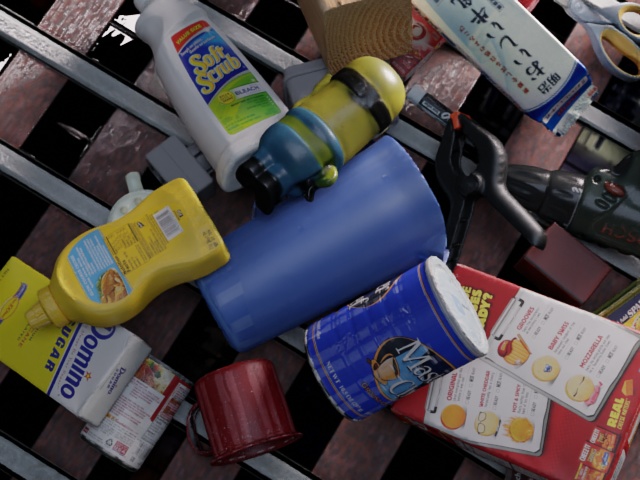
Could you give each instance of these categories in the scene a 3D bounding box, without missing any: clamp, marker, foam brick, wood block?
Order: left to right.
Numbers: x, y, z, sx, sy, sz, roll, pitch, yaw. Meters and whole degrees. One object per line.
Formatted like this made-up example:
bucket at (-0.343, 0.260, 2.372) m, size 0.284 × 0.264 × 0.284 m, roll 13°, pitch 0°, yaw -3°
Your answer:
wood block at (0.018, -0.280, 1.098) m, size 0.090 × 0.090 × 0.206 m, roll -17°, pitch 55°, yaw -6°
marker at (0.145, -0.124, 1.142) m, size 0.121 × 0.020 × 0.020 m, roll 38°, pitch 78°, yaw 6°
clamp at (0.154, -0.046, 1.101) m, size 0.120 × 0.039 × 0.171 m, roll -26°, pitch 67°, yaw 22°
foam brick at (0.247, 0.028, 1.096) m, size 0.078 × 0.053 × 0.051 m, roll 39°, pitch 78°, yaw 5°

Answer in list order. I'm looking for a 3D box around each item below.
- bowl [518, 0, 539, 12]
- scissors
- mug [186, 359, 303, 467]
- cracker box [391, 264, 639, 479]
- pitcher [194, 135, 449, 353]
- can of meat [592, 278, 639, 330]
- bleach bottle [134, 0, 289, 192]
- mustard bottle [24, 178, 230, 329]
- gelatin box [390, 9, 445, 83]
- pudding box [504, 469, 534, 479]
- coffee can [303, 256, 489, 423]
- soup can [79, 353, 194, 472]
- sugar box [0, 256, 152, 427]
bowl at (0.175, -0.311, 1.169) m, size 0.162 × 0.055 × 0.162 m, roll 0°, pitch 78°, yaw -2°
scissors at (0.292, -0.258, 1.157) m, size 0.201 × 0.016 × 0.096 m, roll 46°, pitch 70°, yaw -9°
mug at (-0.082, 0.170, 1.037) m, size 0.117 × 0.093 × 0.081 m, roll -28°, pitch 72°, yaw 27°
cracker box at (0.201, 0.138, 1.028) m, size 0.214 × 0.072 × 0.164 m, roll 20°, pitch 75°, yaw 24°
pitcher at (-0.007, 0.001, 1.060) m, size 0.242 × 0.149 × 0.145 m, roll -29°, pitch 105°, yaw -5°
can of meat at (0.329, 0.090, 1.083) m, size 0.102 × 0.057 × 0.084 m, roll -35°, pitch 83°, yaw -9°
bleach bottle at (-0.124, -0.169, 1.101) m, size 0.102 × 0.068 × 0.251 m, roll -26°, pitch 65°, yaw -27°
mustard bottle at (-0.186, 0.026, 0.990) m, size 0.191 × 0.058 × 0.096 m, roll -31°, pitch 63°, yaw -6°
gelatin box at (0.082, -0.225, 1.157) m, size 0.089 × 0.030 × 0.073 m, roll 43°, pitch 78°, yaw 7°
pudding box at (0.218, 0.267, 1.028) m, size 0.090 × 0.039 × 0.113 m, roll 18°, pitch 53°, yaw 1°
coffee can at (0.070, 0.093, 0.992) m, size 0.140 × 0.102 × 0.103 m, roll -31°, pitch 79°, yaw 16°
soup can at (-0.178, 0.165, 1.037) m, size 0.068 × 0.068 × 0.102 m, roll 32°, pitch 78°, yaw 5°
sugar box at (-0.258, 0.096, 1.030) m, size 0.176 × 0.048 × 0.093 m, roll 27°, pitch 76°, yaw 29°
